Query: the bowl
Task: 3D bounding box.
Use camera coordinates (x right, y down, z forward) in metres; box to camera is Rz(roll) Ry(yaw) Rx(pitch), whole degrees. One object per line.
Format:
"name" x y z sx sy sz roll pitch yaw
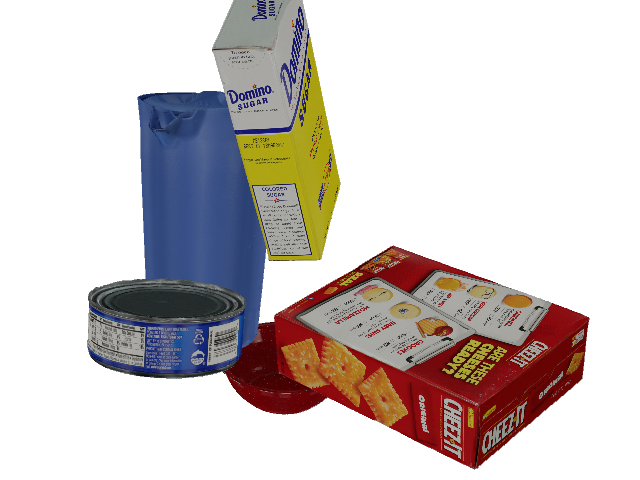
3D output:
"bowl" -0.044 0.159 1.273 0.162 0.055 0.162 2 25 -1

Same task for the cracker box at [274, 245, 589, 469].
"cracker box" 0.092 0.091 0.910 0.214 0.072 0.163 21 36 38

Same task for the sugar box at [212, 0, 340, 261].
"sugar box" -0.025 -0.081 0.731 0.048 0.176 0.093 0 42 12

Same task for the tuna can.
"tuna can" -0.084 0.047 0.586 0.086 0.034 0.086 4 11 -1

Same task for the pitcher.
"pitcher" -0.104 -0.022 1.031 0.149 0.243 0.145 -2 15 -19
